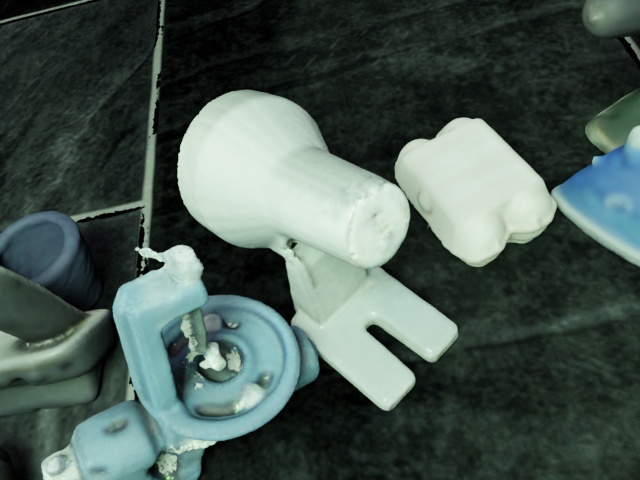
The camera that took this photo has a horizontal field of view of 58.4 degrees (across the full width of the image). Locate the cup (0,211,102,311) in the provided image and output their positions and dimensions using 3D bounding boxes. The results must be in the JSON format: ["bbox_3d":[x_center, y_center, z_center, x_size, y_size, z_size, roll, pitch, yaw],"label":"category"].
[{"bbox_3d":[-0.271,0.035,0.562,0.117,0.095,0.091,-8,55,7],"label":"cup"}]

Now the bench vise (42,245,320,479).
[{"bbox_3d":[-0.101,0.106,0.399,0.121,0.220,0.208,30,67,28],"label":"bench vise"}]

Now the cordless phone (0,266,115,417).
[{"bbox_3d":[-0.275,0.073,0.481,0.147,0.185,0.094,-14,54,3],"label":"cordless phone"}]

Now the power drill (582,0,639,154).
[{"bbox_3d":[0.306,-0.170,0.505,0.230,0.209,0.075,-35,56,-12],"label":"power drill"}]

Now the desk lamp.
[{"bbox_3d":[0.004,0.002,0.451,0.202,0.214,0.118,35,70,30],"label":"desk lamp"}]

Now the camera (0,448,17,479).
[{"bbox_3d":[-0.254,0.221,0.428,0.143,0.101,0.136,-23,54,-3],"label":"camera"}]

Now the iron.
[{"bbox_3d":[0.321,-0.038,0.452,0.257,0.142,0.119,20,63,24],"label":"iron"}]

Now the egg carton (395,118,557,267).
[{"bbox_3d":[0.141,-0.048,0.544,0.107,0.069,0.150,-28,55,-7],"label":"egg carton"}]
